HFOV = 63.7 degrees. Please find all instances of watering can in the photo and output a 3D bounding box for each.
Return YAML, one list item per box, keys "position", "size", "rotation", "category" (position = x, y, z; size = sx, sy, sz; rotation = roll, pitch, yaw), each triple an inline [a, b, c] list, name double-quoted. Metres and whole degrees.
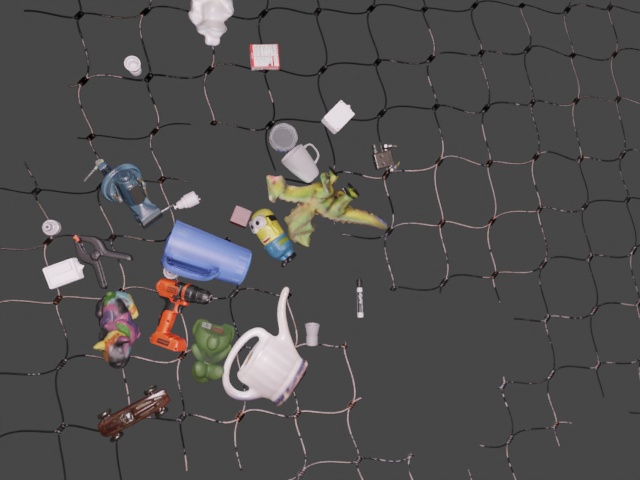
- position: [-0.130, 0.331, 1.513]
  size: [0.223, 0.350, 0.104]
  rotation: [38, -9, -9]
  category: "watering can"

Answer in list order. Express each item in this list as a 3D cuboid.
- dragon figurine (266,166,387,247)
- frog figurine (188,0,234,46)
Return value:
- position: [0.005, -0.079, 1.574]
  size: [0.405, 0.241, 0.124]
  rotation: [41, 14, -26]
  category: "dragon figurine"
- position: [-0.323, -0.675, 1.552]
  size: [0.138, 0.156, 0.125]
  rotation: [-24, 39, -19]
  category: "frog figurine"
